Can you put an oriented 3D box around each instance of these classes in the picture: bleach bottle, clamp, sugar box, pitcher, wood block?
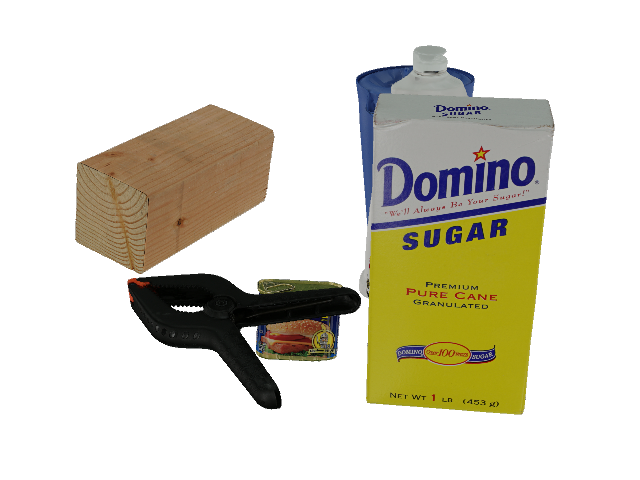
[{"bbox_3d":[0.090,-0.060,1.013,0.103,0.251,0.068,9,29,18],"label":"bleach bottle"},{"bbox_3d":[-0.078,0.067,0.962,0.210,0.036,0.164,19,37,29],"label":"clamp"},{"bbox_3d":[0.073,0.010,0.586,0.093,0.176,0.048,3,29,7],"label":"sugar box"},{"bbox_3d":[0.117,-0.080,1.248,0.149,0.243,0.145,-5,23,-7],"label":"pitcher"},{"bbox_3d":[-0.145,-0.058,1.091,0.090,0.091,0.205,25,34,23],"label":"wood block"}]

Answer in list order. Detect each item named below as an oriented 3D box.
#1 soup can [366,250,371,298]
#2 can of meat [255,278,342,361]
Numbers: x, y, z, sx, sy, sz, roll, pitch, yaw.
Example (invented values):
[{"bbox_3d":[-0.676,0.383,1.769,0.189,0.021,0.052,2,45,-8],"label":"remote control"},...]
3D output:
[{"bbox_3d":[0.073,-0.002,0.796,0.068,0.102,0.068,5,28,-3],"label":"soup can"},{"bbox_3d":[-0.026,0.095,1.261,0.102,0.084,0.057,3,14,-4],"label":"can of meat"}]
